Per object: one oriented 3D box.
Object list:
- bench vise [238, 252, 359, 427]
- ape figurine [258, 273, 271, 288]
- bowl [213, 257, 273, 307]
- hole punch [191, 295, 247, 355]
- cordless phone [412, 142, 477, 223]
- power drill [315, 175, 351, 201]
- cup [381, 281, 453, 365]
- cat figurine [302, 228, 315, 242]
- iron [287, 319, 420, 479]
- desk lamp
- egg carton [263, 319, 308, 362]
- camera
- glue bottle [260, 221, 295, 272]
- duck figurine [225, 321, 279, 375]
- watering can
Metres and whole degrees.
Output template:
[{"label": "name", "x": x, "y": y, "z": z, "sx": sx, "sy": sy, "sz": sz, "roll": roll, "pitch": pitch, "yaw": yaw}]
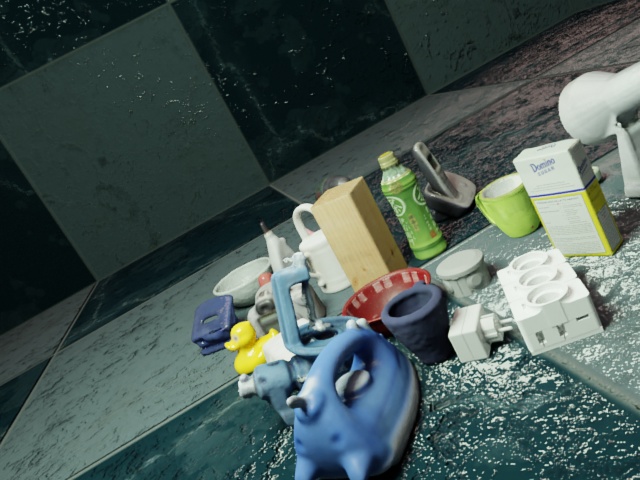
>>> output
[{"label": "bench vise", "x": -0.028, "y": 0.141, "z": 0.802, "sx": 0.208, "sy": 0.220, "sz": 0.121, "roll": -35, "pitch": 17, "yaw": -24}, {"label": "ape figurine", "x": -0.104, "y": 0.113, "z": 1.269, "sx": 0.077, "sy": 0.092, "sz": 0.076, "roll": -12, "pitch": 23, "yaw": 46}, {"label": "bowl", "x": -0.176, "y": 0.115, "z": 1.419, "sx": 0.167, "sy": 0.075, "sz": 0.167, "roll": -26, "pitch": 16, "yaw": 8}, {"label": "hole punch", "x": -0.227, "y": 0.184, "z": 1.257, "sx": 0.108, "sy": 0.091, "sz": 0.101, "roll": -23, "pitch": 16, "yaw": 19}, {"label": "cordless phone", "x": 0.271, "y": -0.148, "z": 1.278, "sx": 0.094, "sy": 0.185, "sz": 0.148, "roll": -19, "pitch": 18, "yaw": 29}, {"label": "power drill", "x": 0.063, "y": -0.056, "z": 1.301, "sx": 0.076, "sy": 0.209, "sz": 0.229, "roll": -32, "pitch": 16, "yaw": -11}, {"label": "cup", "x": 0.147, "y": 0.118, "z": 0.809, "sx": 0.091, "sy": 0.095, "sz": 0.118, "roll": -21, "pitch": 17, "yaw": 26}, {"label": "cat figurine", "x": 0.002, "y": 0.013, "z": 1.358, "sx": 0.067, "sy": 0.118, "sz": 0.128, "roll": -19, "pitch": 18, "yaw": 32}, {"label": "iron", "x": 0.042, "y": 0.177, "z": 0.714, "sx": 0.118, "sy": 0.141, "sz": 0.259, "roll": -18, "pitch": 18, "yaw": 32}, {"label": "desk lamp", "x": 0.509, "y": -0.183, "z": 0.919, "sx": 0.118, "sy": 0.214, "sz": 0.202, "roll": -33, "pitch": 16, "yaw": -15}, {"label": "egg carton", "x": -0.031, "y": 0.188, "z": 0.944, "sx": 0.107, "sy": 0.069, "sz": 0.150, "roll": -34, "pitch": 16, "yaw": -18}, {"label": "camera", "x": -0.069, "y": 0.122, "z": 1.162, "sx": 0.143, "sy": 0.101, "sz": 0.137, "roll": -24, "pitch": 16, "yaw": 15}, {"label": "glue bottle", "x": -0.097, "y": 0.030, "z": 1.367, "sx": 0.037, "sy": 0.173, "sz": 0.078, "roll": -14, "pitch": 21, "yaw": 42}, {"label": "duck figurine", "x": -0.127, "y": 0.191, "z": 1.072, "sx": 0.104, "sy": 0.086, "sz": 0.077, "roll": -30, "pitch": 16, "yaw": -7}, {"label": "watering can", "x": 0.010, "y": 0.005, "z": 1.225, "sx": 0.100, "sy": 0.194, "sz": 0.173, "roll": -19, "pitch": 18, "yaw": 29}]
